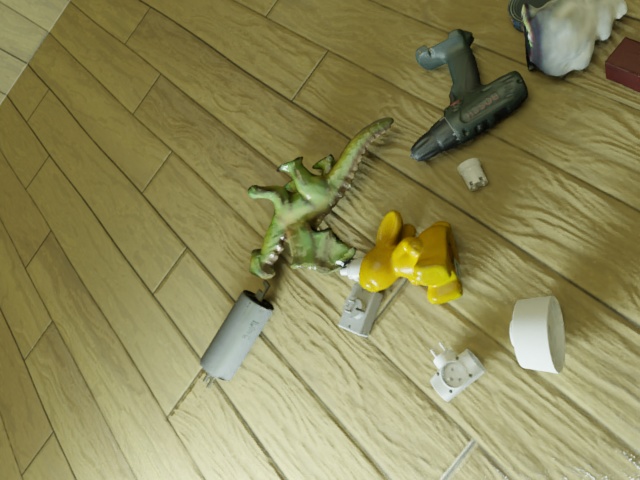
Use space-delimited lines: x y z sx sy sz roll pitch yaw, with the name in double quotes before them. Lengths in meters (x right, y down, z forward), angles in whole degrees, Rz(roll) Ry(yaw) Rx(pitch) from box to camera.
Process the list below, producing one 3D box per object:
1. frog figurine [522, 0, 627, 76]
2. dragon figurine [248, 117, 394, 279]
"frog figurine" 0.426 -0.350 0.854 0.159 0.124 0.136 -9 102 19
"dragon figurine" 0.003 -0.051 1.009 0.406 0.121 0.246 -30 67 22
